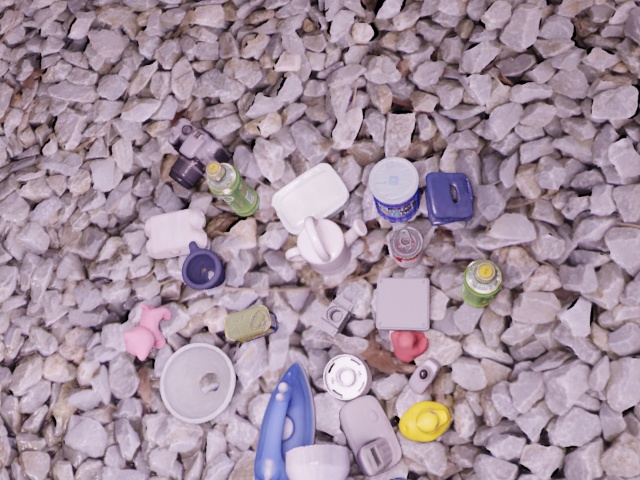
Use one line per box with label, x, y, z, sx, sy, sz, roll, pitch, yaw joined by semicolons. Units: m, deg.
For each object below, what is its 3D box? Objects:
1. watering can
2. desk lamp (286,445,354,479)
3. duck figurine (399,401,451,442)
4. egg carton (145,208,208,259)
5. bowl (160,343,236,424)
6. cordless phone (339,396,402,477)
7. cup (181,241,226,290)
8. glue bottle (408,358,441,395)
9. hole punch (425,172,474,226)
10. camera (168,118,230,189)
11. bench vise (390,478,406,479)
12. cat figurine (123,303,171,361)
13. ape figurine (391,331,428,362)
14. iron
watering can;0.010;0.002;1.202;0.173;0.194;0.100;-40;72;-2
desk lamp;0.011;0.480;1.063;0.117;0.214;0.203;-9;74;9
duck figurine;0.206;0.358;1.126;0.104;0.086;0.077;-20;72;5
egg carton;-0.335;-0.013;1.336;0.150;0.069;0.107;-12;73;7
bowl;-0.252;0.307;1.232;0.167;0.075;0.167;-3;75;10
cordless phone;0.088;0.376;1.092;0.094;0.185;0.147;-30;72;2
cup;-0.256;0.063;1.288;0.091;0.095;0.117;-27;72;3
glue bottle;0.202;0.261;1.107;0.037;0.173;0.078;36;84;18
hole punch;0.278;-0.095;1.231;0.101;0.091;0.108;-9;74;8
camera;-0.313;-0.203;1.366;0.143;0.101;0.137;34;84;17
bench vise;0.139;0.546;1.018;0.121;0.220;0.207;-11;73;8
cat figurine;-0.389;0.202;1.263;0.067;0.118;0.128;2;76;11
ape figurine;0.178;0.210;1.168;0.077;0.092;0.076;32;83;17
iron;-0.077;0.369;1.147;0.118;0.141;0.258;3;76;12
